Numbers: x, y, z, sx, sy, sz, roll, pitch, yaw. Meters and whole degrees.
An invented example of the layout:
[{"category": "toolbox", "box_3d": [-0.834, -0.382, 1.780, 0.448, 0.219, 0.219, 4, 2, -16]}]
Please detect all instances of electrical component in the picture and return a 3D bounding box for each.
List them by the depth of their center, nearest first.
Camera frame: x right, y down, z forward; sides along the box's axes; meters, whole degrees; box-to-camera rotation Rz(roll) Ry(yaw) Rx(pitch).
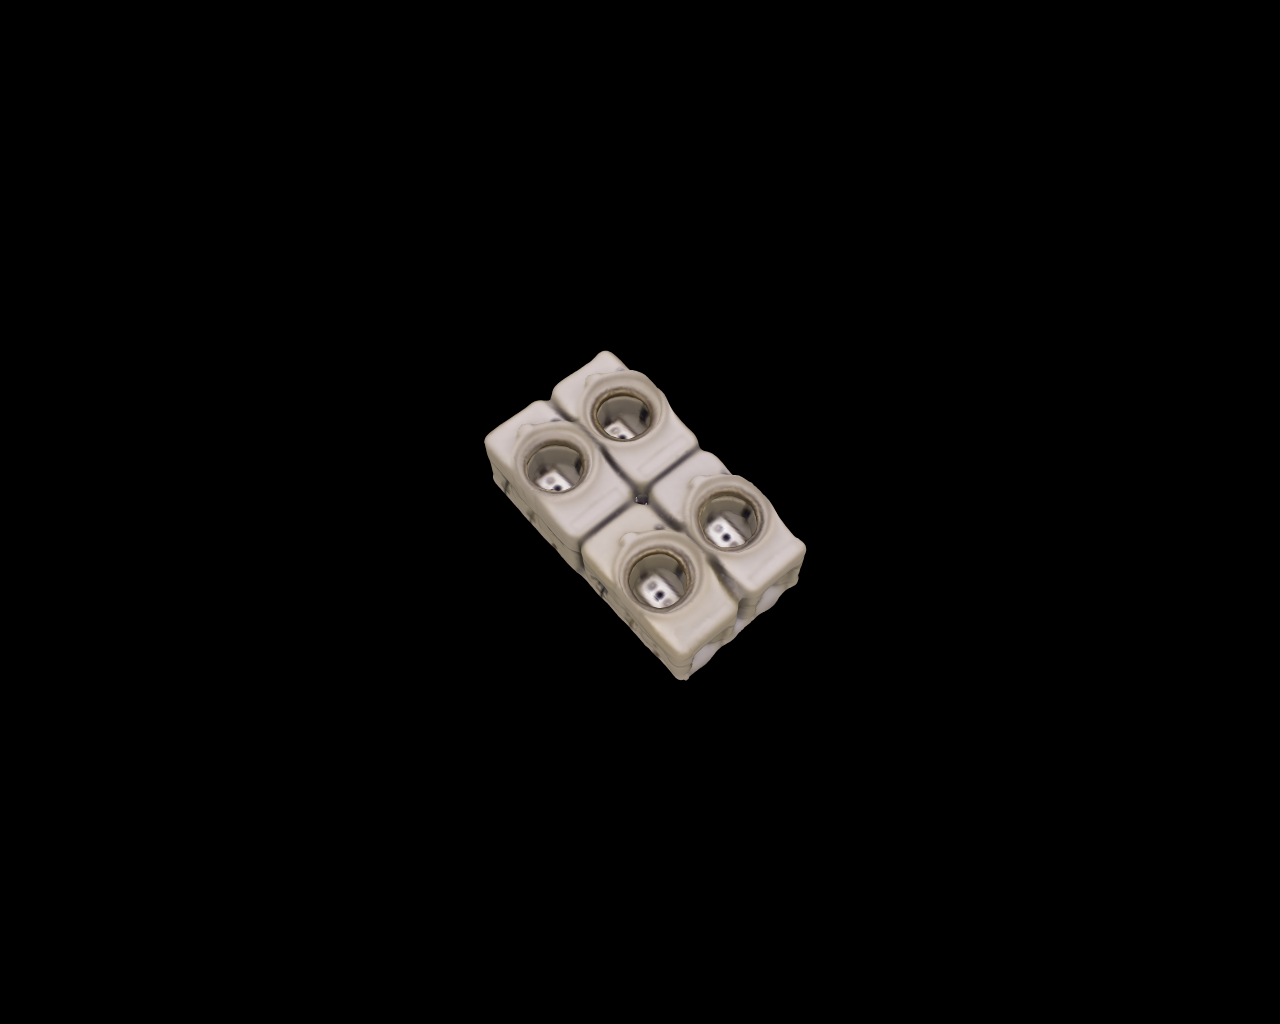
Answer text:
[{"category": "electrical component", "box_3d": [0.001, -0.003, 0.650, 0.105, 0.186, 0.060, -38, -20, -16]}]
